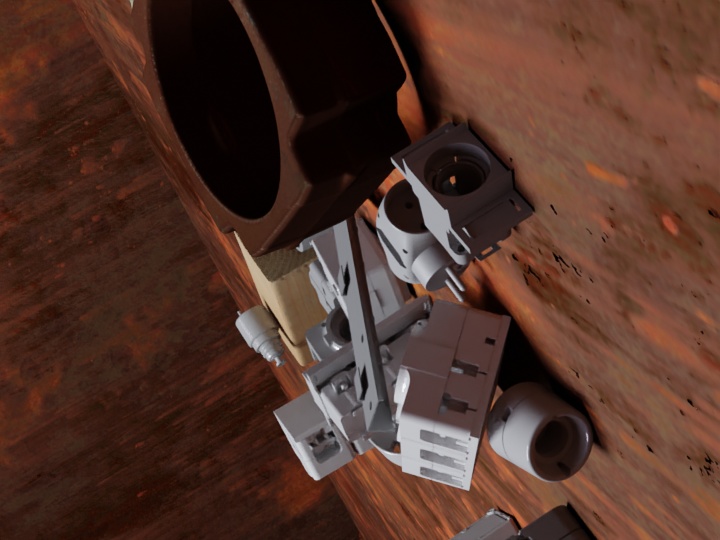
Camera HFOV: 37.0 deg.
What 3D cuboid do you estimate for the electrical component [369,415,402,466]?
[{"bbox_3d":[0.050,0.128,0.981,0.099,0.099,0.064,51,173,39],"label":"electrical component"}]

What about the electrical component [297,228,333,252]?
[{"bbox_3d":[-0.068,-0.069,1.077,0.108,0.060,0.108,57,169,16],"label":"electrical component"}]

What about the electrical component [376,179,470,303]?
[{"bbox_3d":[0.049,-0.012,0.728,0.079,0.043,0.077,55,169,23],"label":"electrical component"}]

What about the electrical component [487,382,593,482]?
[{"bbox_3d":[0.118,0.106,0.701,0.055,0.055,0.047,64,165,-23],"label":"electrical component"}]

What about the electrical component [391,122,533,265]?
[{"bbox_3d":[0.058,-0.041,0.610,0.081,0.042,0.063,53,171,33],"label":"electrical component"}]

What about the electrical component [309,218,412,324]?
[{"bbox_3d":[0.000,0.000,0.965,0.096,0.061,0.061,-120,6,-51],"label":"electrical component"}]

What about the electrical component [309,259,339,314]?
[{"bbox_3d":[-0.016,0.016,1.098,0.055,0.050,0.089,54,169,27],"label":"electrical component"}]

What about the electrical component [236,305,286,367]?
[{"bbox_3d":[-0.110,0.076,1.230,0.078,0.040,0.040,55,169,20],"label":"electrical component"}]

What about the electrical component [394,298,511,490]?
[{"bbox_3d":[0.063,0.092,0.776,0.062,0.089,0.150,15,157,10],"label":"electrical component"}]

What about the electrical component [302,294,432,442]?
[{"bbox_3d":[0.022,0.086,0.910,0.063,0.121,0.078,47,164,39],"label":"electrical component"}]

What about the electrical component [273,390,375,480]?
[{"bbox_3d":[-0.002,0.149,1.125,0.061,0.150,0.089,64,169,-18],"label":"electrical component"}]

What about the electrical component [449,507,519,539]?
[{"bbox_3d":[0.123,0.297,1.095,0.061,0.096,0.062,59,170,-2],"label":"electrical component"}]

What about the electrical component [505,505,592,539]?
[{"bbox_3d":[0.141,0.239,0.846,0.059,0.095,0.053,53,168,32],"label":"electrical component"}]

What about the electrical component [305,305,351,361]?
[{"bbox_3d":[-0.003,0.066,1.065,0.050,0.089,0.055,54,168,30],"label":"electrical component"}]
